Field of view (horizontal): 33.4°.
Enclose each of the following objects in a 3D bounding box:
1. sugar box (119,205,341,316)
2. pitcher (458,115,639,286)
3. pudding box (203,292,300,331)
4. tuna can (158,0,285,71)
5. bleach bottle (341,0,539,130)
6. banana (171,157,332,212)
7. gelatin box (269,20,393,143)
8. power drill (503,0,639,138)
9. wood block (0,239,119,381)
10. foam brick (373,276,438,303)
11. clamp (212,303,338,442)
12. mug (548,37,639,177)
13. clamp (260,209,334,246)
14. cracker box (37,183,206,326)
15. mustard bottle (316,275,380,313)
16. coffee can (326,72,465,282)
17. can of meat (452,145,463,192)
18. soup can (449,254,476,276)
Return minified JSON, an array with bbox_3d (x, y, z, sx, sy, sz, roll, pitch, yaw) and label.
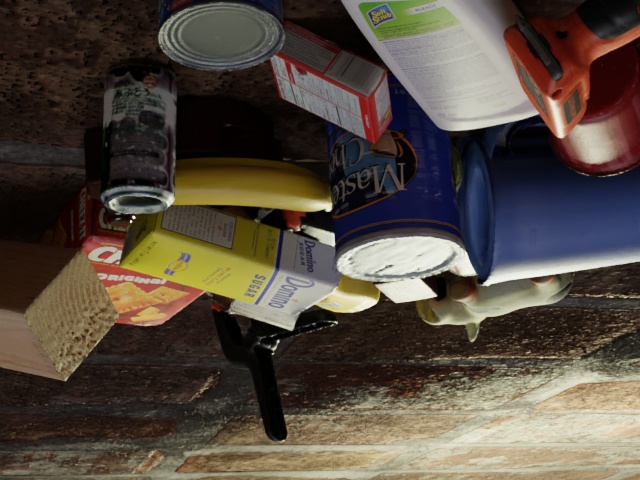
[{"bbox_3d":[-0.077,0.016,0.936,0.176,0.048,0.093,19,152,-21],"label":"sugar box"},{"bbox_3d":[0.248,-0.044,0.947,0.242,0.145,0.149,-6,172,-6],"label":"pitcher"},{"bbox_3d":[-0.085,0.058,1.189,0.090,0.039,0.113,27,-176,40],"label":"pudding box"},{"bbox_3d":[-0.067,-0.151,0.725,0.086,0.034,0.086,-3,159,-2],"label":"tuna can"},{"bbox_3d":[0.075,-0.156,0.699,0.103,0.068,0.250,-11,156,23],"label":"bleach bottle"},{"bbox_3d":[-0.066,-0.040,0.860,0.197,0.037,0.070,5,152,-23],"label":"banana"},{"bbox_3d":[0.008,-0.115,0.779,0.089,0.030,0.073,29,165,17],"label":"gelatin box"},{"bbox_3d":[0.216,-0.145,0.686,0.188,0.057,0.184,-35,157,9],"label":"power drill"},{"bbox_3d":[-0.309,0.059,1.023,0.206,0.090,0.090,6,133,33],"label":"wood block"},{"bbox_3d":[0.094,0.033,1.196,0.051,0.053,0.078,-12,156,20],"label":"foam brick"},{"bbox_3d":[-0.071,0.132,1.268,0.036,0.164,0.210,16,-174,-40],"label":"clamp"},{"bbox_3d":[0.219,-0.115,0.810,0.117,0.093,0.081,-40,146,5],"label":"mug"},{"bbox_3d":[-0.007,0.001,1.004,0.120,0.039,0.171,-11,164,-8],"label":"clamp"},{"bbox_3d":[-0.194,0.021,1.088,0.163,0.072,0.214,9,154,-30],"label":"cracker box"},{"bbox_3d":[-0.022,0.032,1.161,0.096,0.058,0.191,1,166,39],"label":"mustard bottle"},{"bbox_3d":[0.058,-0.049,0.860,0.103,0.140,0.103,-3,159,-1],"label":"coffee can"},{"bbox_3d":[0.075,-0.050,0.972,0.102,0.057,0.084,1,157,-3],"label":"can of meat"},{"bbox_3d":[0.140,-0.011,1.070,0.068,0.068,0.102,-10,157,15],"label":"soup can"}]
